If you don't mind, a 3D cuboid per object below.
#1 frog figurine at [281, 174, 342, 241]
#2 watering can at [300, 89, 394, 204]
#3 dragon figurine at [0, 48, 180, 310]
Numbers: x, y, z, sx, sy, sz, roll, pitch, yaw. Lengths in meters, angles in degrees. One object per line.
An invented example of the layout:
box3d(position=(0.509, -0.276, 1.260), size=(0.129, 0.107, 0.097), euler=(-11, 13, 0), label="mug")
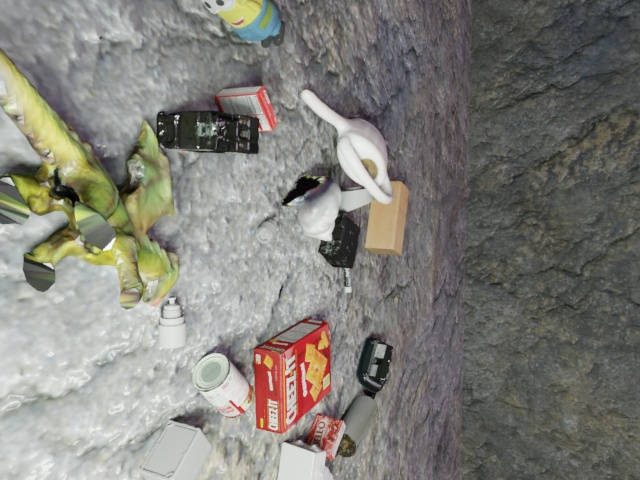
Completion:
box3d(position=(0.003, -0.056, 1.112), size=(0.156, 0.122, 0.141), euler=(59, 21, -31), label="frog figurine")
box3d(position=(0.080, -0.242, 1.242), size=(0.344, 0.103, 0.229), euler=(52, 24, -19), label="watering can")
box3d(position=(-0.259, -0.072, 0.629), size=(0.248, 0.122, 0.402), euler=(-75, 159, -62), label="dragon figurine")
